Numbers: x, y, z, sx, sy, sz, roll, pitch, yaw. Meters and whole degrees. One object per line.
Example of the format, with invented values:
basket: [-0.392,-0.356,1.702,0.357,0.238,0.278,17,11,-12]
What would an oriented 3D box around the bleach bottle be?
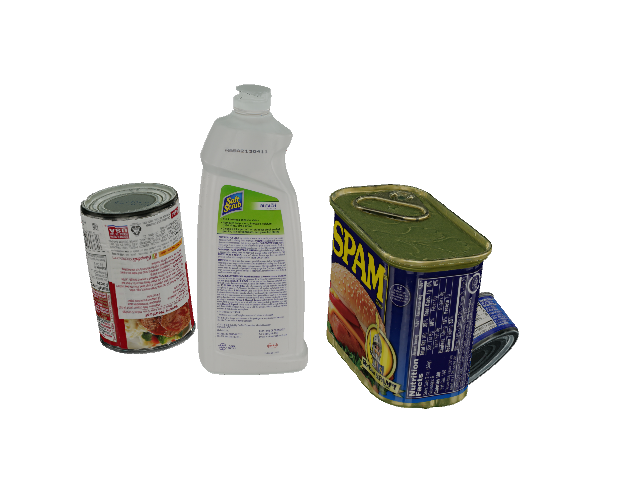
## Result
bleach bottle: [-0.055,-0.008,0.924,0.102,0.251,0.068,-1,21,-13]

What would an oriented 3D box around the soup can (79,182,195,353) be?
soup can: [-0.126,0.018,0.739,0.068,0.102,0.068,-4,21,1]

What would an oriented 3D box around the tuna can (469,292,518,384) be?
tuna can: [0.094,0.076,0.738,0.086,0.034,0.086,-30,-23,-14]

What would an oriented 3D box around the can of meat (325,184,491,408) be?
can of meat: [0.041,0.027,0.553,0.057,0.084,0.102,-6,24,-20]
